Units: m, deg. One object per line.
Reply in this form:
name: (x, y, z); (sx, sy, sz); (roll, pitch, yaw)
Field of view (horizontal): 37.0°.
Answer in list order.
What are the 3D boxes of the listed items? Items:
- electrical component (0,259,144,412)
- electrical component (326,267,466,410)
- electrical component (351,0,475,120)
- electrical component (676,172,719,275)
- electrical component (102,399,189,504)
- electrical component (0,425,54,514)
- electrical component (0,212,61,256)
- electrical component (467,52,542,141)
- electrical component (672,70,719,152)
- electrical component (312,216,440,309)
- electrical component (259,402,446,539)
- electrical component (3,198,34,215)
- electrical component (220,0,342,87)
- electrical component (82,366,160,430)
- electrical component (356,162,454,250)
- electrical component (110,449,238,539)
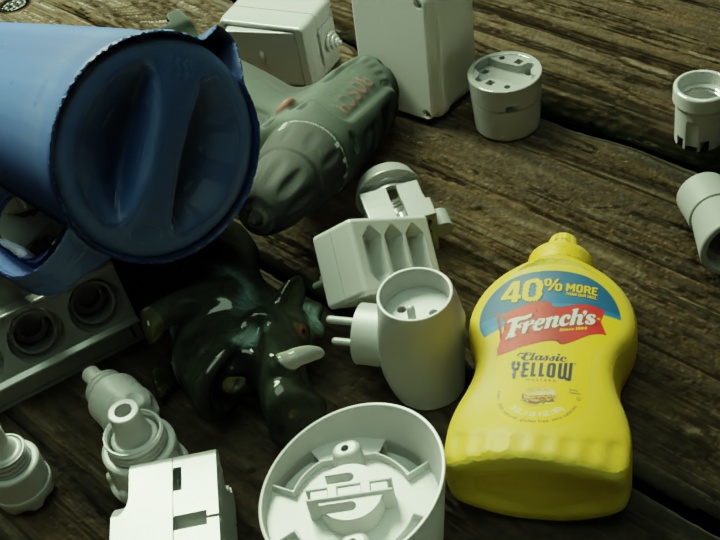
electrical component: (-0.213, 0.035, 0.691); (0.121, 0.078, 0.063); (-28, 23, -18)
electrical component: (0.019, 0.039, 0.629); (0.079, 0.077, 0.044); (5, 45, 18)
electrical component: (0.042, -0.182, 0.836); (0.078, 0.113, 0.057); (24, 50, 32)
electrical component: (0.229, -0.033, 0.690); (0.044, 0.044, 0.065); (-10, 38, 1)
electrical component: (-0.125, 0.099, 0.605); (0.048, 0.062, 0.048); (-6, 42, 5)
electrical component: (-0.199, 0.109, 0.610); (0.035, 0.061, 0.035); (-6, 42, 6)
electrical component: (-0.245, -0.011, 0.766); (0.064, 0.042, 0.081); (11, 46, 27)
electrical component: (0.111, -0.131, 0.814); (0.055, 0.047, 0.055); (-6, 43, 6)
electrical component: (0.243, -0.113, 0.768); (0.040, 0.046, 0.040); (-6, 43, 6)
electrical component: (0.000, 0.000, 0.684); (0.066, 0.077, 0.047); (-5, 77, -40)
electrical component: (-0.002, 0.121, 0.554); (0.099, 0.064, 0.099); (-6, 43, 6)
electrical component: (-0.252, -0.080, 0.830); (0.057, 0.058, 0.078); (-15, 42, 0)
electrical component: (-0.063, -0.192, 0.906); (0.096, 0.061, 0.061); (12, 47, 23)
electrical component: (-0.150, 0.077, 0.655); (0.035, 0.035, 0.061); (-35, 45, -24)
electrical component: (0.024, -0.041, 0.738); (0.066, 0.048, 0.055); (-15, 50, -5)
electrical component: (-0.095, 0.146, 0.557); (0.056, 0.050, 0.089); (-11, 43, 0)
